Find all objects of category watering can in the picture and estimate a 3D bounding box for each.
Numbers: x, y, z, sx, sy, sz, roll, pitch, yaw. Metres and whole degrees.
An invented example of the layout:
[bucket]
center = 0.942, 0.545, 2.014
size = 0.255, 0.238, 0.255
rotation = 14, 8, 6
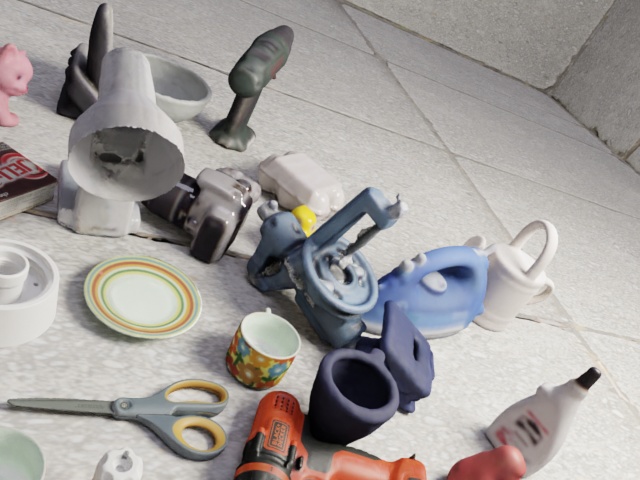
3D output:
[watering can]
center = 0.312, 0.049, 0.938
size = 0.173, 0.194, 0.100
rotation = 8, 37, -31

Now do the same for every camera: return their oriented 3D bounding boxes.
[camera]
center = -0.164, -0.061, 0.792
size = 0.137, 0.100, 0.143
rotation = 27, 31, -4

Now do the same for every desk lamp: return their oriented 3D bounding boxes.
[desk lamp]
center = -0.244, -0.105, 0.678
size = 0.118, 0.213, 0.202
rotation = 8, 37, -31

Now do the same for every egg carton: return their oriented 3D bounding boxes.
[egg carton]
center = -0.031, -0.091, 0.978
size = 0.150, 0.069, 0.107
rotation = 40, 32, 17

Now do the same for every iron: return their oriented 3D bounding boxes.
[iron]
center = 0.158, 0.061, 0.843
size = 0.259, 0.141, 0.118
rotation = -2, 43, -41

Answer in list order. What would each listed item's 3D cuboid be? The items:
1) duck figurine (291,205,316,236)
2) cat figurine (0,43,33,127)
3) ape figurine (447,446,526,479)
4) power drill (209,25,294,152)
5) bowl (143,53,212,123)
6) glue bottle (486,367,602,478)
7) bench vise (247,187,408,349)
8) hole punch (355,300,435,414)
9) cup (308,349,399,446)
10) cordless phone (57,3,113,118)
[duck figurine]
center = -0.036, -0.013, 0.844
size = 0.078, 0.086, 0.104
rotation = 15, 34, -23
[cat figurine]
center = -0.442, -0.215, 0.768
size = 0.067, 0.117, 0.128
rotation = 37, 31, 12
[ape figurine]
center = 0.188, 0.261, 0.625
size = 0.076, 0.092, 0.078
rotation = 41, 32, 18
[power drill]
center = -0.121, -0.275, 1.035
size = 0.075, 0.208, 0.229
rotation = 27, 31, -5
[bowl]
center = -0.279, -0.255, 1.005
size = 0.168, 0.074, 0.167
rotation = 21, 32, -14
[glue bottle]
center = 0.278, 0.211, 0.694
size = 0.037, 0.173, 0.078
rotation = -8, 47, -46
[bench vise]
center = 0.003, 0.007, 0.715
size = 0.207, 0.219, 0.122
rotation = 32, 31, 4
[hole punch]
center = 0.103, 0.144, 0.725
size = 0.101, 0.091, 0.108
rotation = 26, 31, -6
[cup]
center = 0.029, 0.173, 0.618
size = 0.091, 0.095, 0.118
rotation = 34, 31, 8
[cordless phone]
center = -0.339, -0.285, 0.889
size = 0.094, 0.185, 0.147
rotation = 11, 35, -28
